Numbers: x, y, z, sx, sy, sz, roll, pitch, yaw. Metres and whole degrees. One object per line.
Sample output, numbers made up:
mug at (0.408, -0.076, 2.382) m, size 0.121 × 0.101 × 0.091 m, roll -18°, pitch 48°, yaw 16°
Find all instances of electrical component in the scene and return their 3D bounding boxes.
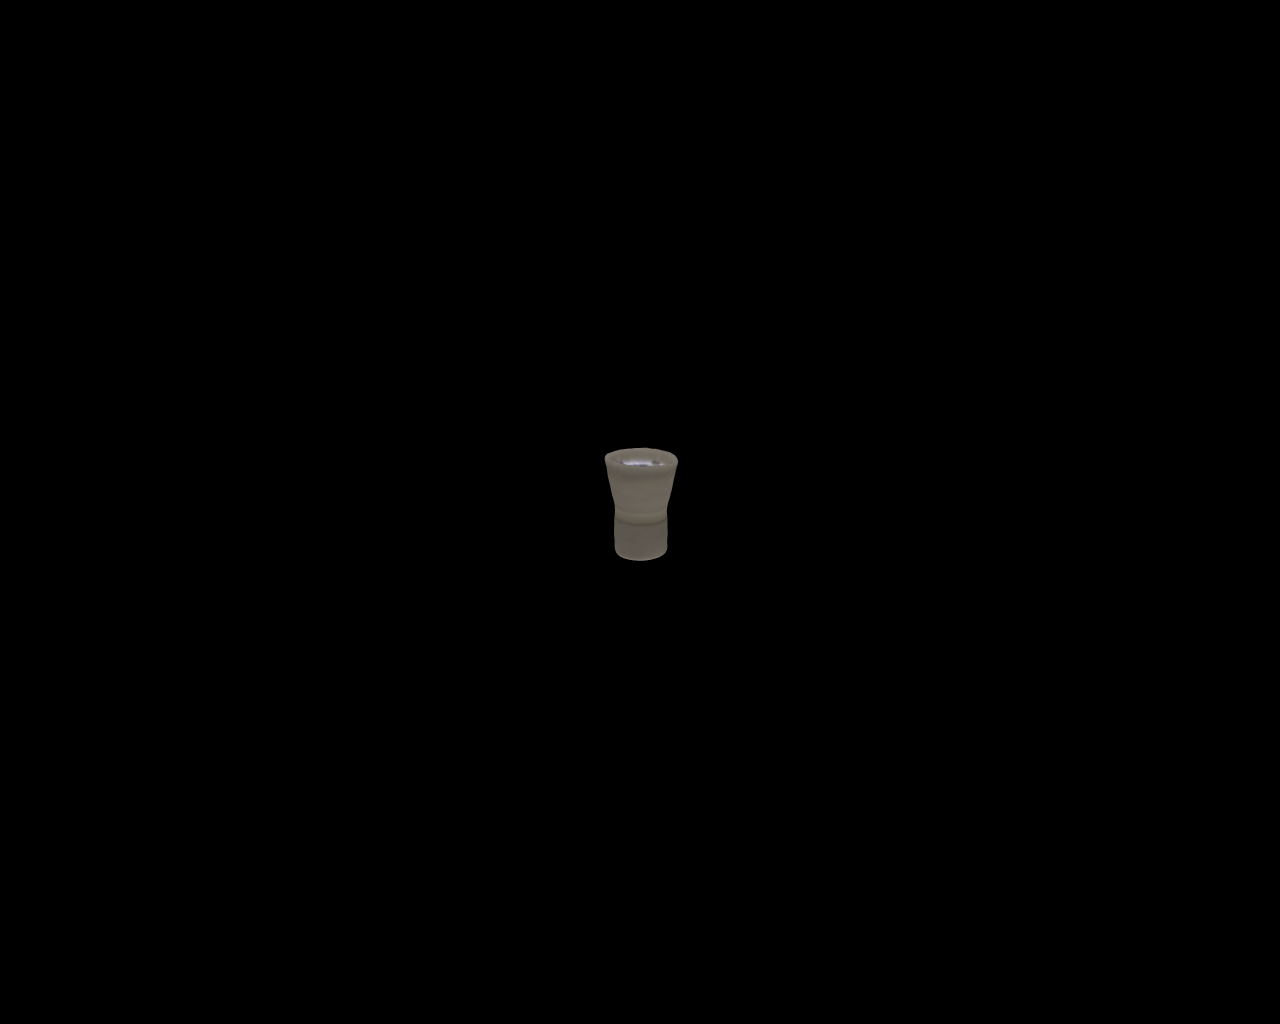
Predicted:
electrical component at (0.001, -0.003, 0.650) m, size 0.044 × 0.065 × 0.044 m, roll 0°, pitch 18°, yaw 0°
